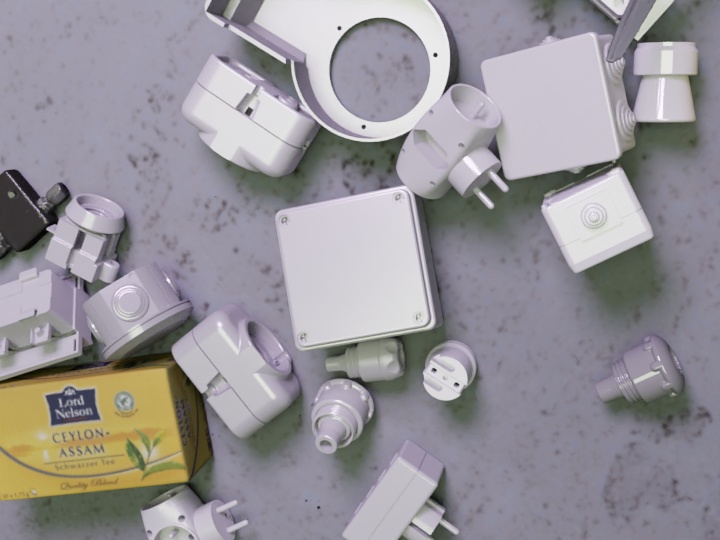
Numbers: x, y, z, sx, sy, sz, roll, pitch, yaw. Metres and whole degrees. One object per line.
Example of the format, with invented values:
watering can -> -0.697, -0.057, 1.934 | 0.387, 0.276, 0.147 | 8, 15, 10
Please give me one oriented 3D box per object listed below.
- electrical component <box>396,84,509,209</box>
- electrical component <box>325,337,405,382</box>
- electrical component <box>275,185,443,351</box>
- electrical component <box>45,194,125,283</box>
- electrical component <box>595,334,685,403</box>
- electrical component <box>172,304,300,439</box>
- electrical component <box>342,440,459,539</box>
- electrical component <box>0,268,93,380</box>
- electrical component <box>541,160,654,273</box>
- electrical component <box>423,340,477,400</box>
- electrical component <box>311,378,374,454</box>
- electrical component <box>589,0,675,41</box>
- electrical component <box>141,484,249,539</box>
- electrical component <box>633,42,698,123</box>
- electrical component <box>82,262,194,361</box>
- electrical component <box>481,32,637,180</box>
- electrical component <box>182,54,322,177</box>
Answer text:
electrical component -> 0.075, -0.079, 0.773 | 0.079, 0.043, 0.077 | 49, 132, 14
electrical component -> 0.003, 0.072, 0.850 | 0.061, 0.035, 0.035 | -7, 98, 15
electrical component -> 0.000, 0.000, 0.819 | 0.109, 0.056, 0.108 | -11, 85, 13
electrical component -> -0.220, -0.028, 0.872 | 0.066, 0.048, 0.055 | 27, 111, 6
electrical component -> 0.208, 0.080, 0.807 | 0.062, 0.048, 0.048 | -28, 93, 21
electrical component -> -0.095, 0.078, 0.861 | 0.059, 0.054, 0.095 | -38, 91, 15
electrical component -> 0.042, 0.194, 0.856 | 0.076, 0.047, 0.083 | 35, 104, 4
electrical component -> -0.289, 0.045, 0.882 | 0.121, 0.063, 0.078 | -17, 56, 13
electrical component -> 0.170, -0.035, 0.767 | 0.062, 0.096, 0.061 | -26, 94, 14
electrical component -> 0.069, 0.078, 0.833 | 0.040, 0.046, 0.040 | 2, 99, 11
electrical component -> -0.018, 0.119, 0.845 | 0.048, 0.062, 0.048 | 7, 120, 13
electrical component -> 0.180, -0.204, 0.754 | 0.081, 0.064, 0.042 | 41, 103, 2
electrical component -> -0.131, 0.216, 0.896 | 0.079, 0.044, 0.077 | -26, 93, 14
electrical component -> 0.218, -0.134, 0.768 | 0.045, 0.045, 0.055 | 2, 99, 11
electrical component -> -0.178, 0.034, 0.857 | 0.080, 0.080, 0.051 | -33, 87, 14
electrical component -> 0.144, -0.118, 0.771 | 0.100, 0.048, 0.099 | -9, 98, 33
electrical component -> -0.085, -0.115, 0.826 | 0.095, 0.054, 0.059 | 34, 104, 4
